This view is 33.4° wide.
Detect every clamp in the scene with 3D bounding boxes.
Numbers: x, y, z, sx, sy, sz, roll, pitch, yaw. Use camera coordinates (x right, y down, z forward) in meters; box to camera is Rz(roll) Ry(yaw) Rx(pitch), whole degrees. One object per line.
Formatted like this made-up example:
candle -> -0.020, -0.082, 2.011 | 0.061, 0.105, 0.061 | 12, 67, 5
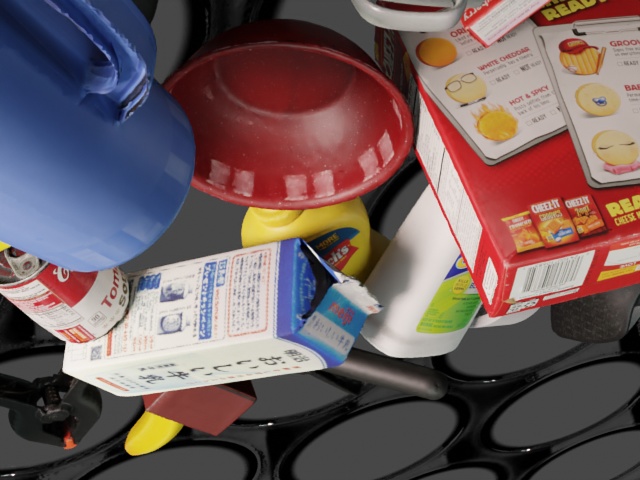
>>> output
clamp -> -0.006, 0.095, 0.900 | 0.209, 0.036, 0.165 | 24, 163, -27
clamp -> -0.217, 0.128, 0.895 | 0.120, 0.039, 0.171 | -14, 152, 0

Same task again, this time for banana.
banana -> -0.147, 0.141, 0.956 | 0.069, 0.037, 0.198 | 8, 141, 2

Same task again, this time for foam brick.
foam brick -> -0.101, 0.116, 0.873 | 0.078, 0.053, 0.051 | 29, 115, -37

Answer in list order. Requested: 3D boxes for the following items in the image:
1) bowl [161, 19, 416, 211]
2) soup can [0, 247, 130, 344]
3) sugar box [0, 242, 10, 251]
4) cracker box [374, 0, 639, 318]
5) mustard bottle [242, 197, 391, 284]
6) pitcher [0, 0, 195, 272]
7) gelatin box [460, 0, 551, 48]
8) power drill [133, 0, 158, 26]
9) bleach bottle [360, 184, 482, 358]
bowl -> -0.023, -0.085, 0.660 | 0.162, 0.055, 0.162 | 1, 147, 1
soup can -> -0.183, 0.023, 0.738 | 0.068, 0.068, 0.102 | -24, 146, 6
sugar box -> -0.266, -0.036, 0.633 | 0.093, 0.048, 0.176 | -26, 147, 9
cracker box -> 0.142, -0.071, 0.647 | 0.164, 0.214, 0.072 | -14, 148, -10
mustard bottle -> -0.005, 0.001, 0.810 | 0.096, 0.058, 0.191 | -23, 146, 11
pitcher -> -0.149, -0.073, 0.459 | 0.145, 0.149, 0.242 | -46, 147, 3
gelatin box -> 0.112, -0.168, 0.620 | 0.089, 0.073, 0.030 | -36, 143, 22
power drill -> -0.135, -0.136, 0.550 | 0.184, 0.057, 0.188 | 12, 134, -39
bleach bottle -> 0.117, -0.031, 0.783 | 0.102, 0.068, 0.251 | 2, 123, -46
